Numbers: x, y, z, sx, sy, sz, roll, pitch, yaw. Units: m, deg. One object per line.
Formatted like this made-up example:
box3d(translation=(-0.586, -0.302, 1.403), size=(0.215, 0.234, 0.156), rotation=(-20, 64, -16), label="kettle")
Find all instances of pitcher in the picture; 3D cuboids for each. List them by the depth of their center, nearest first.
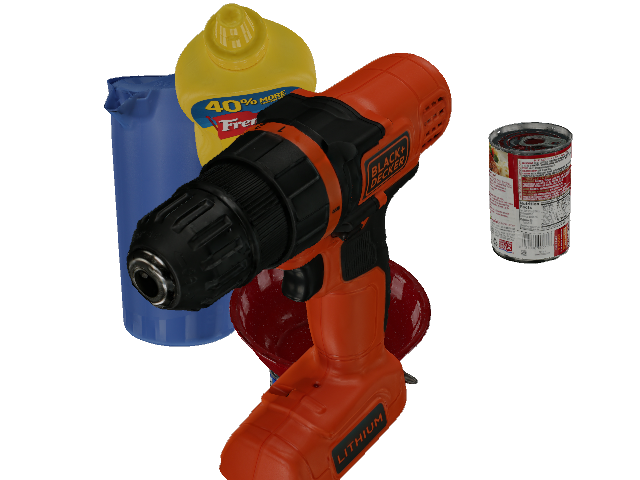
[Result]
box3d(translation=(-0.121, -0.033, 0.991), size=(0.149, 0.243, 0.145), rotation=(0, 14, -7), label="pitcher")

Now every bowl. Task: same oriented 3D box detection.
box3d(translation=(0.008, 0.072, 0.869), size=(0.162, 0.055, 0.162), rotation=(1, 36, -1), label="bowl")

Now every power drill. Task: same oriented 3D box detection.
box3d(translation=(-0.008, 0.029, 0.463), size=(0.057, 0.188, 0.184), rotation=(25, 41, 28), label="power drill")

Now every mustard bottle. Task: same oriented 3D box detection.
box3d(translation=(-0.050, -0.105, 0.742), size=(0.096, 0.058, 0.191), rotation=(-8, -21, 0), label="mustard bottle")

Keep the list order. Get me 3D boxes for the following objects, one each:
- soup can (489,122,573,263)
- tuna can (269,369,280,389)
box3d(translation=(0.176, -0.040, 0.895), size=(0.068, 0.102, 0.068), rotation=(-5, 25, 2), label="soup can")
box3d(translation=(-0.012, 0.154, 1.148), size=(0.086, 0.034, 0.086), rotation=(1, 14, 0), label="tuna can")
